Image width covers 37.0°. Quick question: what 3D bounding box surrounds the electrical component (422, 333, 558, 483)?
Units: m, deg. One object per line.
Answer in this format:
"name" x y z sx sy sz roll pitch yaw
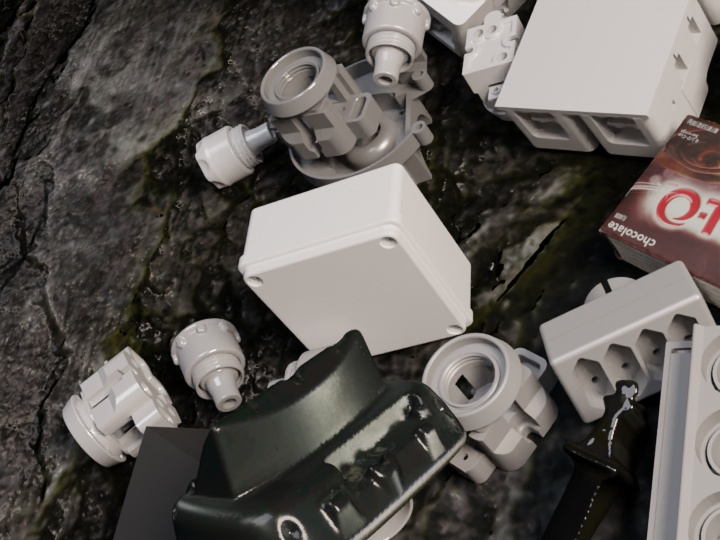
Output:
"electrical component" 0.069 0.071 0.595 0.058 0.057 0.078 27 74 45

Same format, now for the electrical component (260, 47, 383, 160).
"electrical component" -0.033 -0.116 0.744 0.078 0.057 0.058 -3 55 33

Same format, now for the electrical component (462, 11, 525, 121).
"electrical component" 0.100 -0.136 0.740 0.048 0.055 0.066 -11 51 28

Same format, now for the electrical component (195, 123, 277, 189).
"electrical component" -0.096 -0.095 0.854 0.062 0.043 0.043 -26 45 13

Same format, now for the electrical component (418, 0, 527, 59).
"electrical component" 0.053 -0.244 0.811 0.150 0.061 0.089 42 84 20

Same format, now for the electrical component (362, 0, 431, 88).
"electrical component" 0.022 -0.157 0.750 0.048 0.048 0.062 -6 60 31

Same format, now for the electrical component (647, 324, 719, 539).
"electrical component" 0.180 0.092 0.496 0.079 0.063 0.121 -6 53 32

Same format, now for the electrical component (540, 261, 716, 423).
"electrical component" 0.144 0.029 0.584 0.083 0.047 0.075 -27 27 13

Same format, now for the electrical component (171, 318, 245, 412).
"electrical component" -0.098 0.067 0.726 0.048 0.048 0.062 -35 50 6

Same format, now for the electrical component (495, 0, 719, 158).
"electrical component" 0.176 -0.167 0.692 0.105 0.060 0.186 11 72 40

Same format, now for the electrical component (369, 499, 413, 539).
"electrical component" 0.006 0.106 0.620 0.079 0.044 0.077 -42 43 -1

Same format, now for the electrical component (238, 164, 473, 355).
"electrical component" 0.000 0.000 0.663 0.109 0.108 0.056 -16 46 24

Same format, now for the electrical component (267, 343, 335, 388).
"electrical component" -0.028 0.071 0.673 0.062 0.043 0.043 -16 49 26

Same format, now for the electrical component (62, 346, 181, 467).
"electrical component" -0.165 0.097 0.738 0.057 0.058 0.078 -38 43 -1
